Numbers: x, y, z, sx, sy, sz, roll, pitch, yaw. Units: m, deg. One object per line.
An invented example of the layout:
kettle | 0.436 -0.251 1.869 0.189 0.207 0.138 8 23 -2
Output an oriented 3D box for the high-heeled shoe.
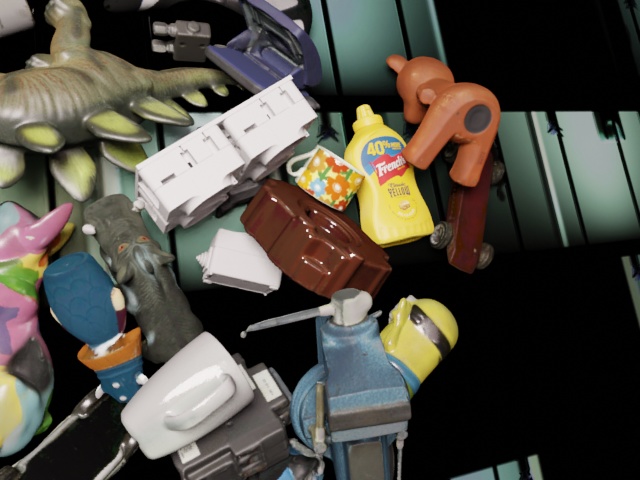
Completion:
high-heeled shoe | -0.135 -0.291 0.699 0.249 0.086 0.145 -24 117 -6

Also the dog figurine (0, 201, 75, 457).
dog figurine | -0.297 0.068 0.520 0.191 0.108 0.219 37 65 -7

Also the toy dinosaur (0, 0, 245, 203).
toy dinosaur | -0.247 -0.148 0.570 0.471 0.105 0.198 -33 77 -39

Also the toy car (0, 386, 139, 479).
toy car | -0.230 0.207 0.489 0.073 0.056 0.202 37 25 2

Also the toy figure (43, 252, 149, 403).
toy figure | -0.205 0.086 0.510 0.058 0.064 0.154 -48 130 -48

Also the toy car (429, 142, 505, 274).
toy car | 0.204 -0.049 0.751 0.089 0.053 0.202 24 66 -24

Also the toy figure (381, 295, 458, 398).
toy figure | 0.096 0.149 0.648 0.089 0.082 0.180 35 66 3

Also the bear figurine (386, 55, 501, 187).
bear figurine | 0.150 -0.173 0.725 0.120 0.196 0.131 15 110 -28

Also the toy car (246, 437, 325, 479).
toy car | -0.066 0.284 0.558 0.161 0.109 0.102 -27 112 -37

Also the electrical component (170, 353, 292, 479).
electrical component | -0.093 0.186 0.556 0.134 0.058 0.115 -22 45 -20

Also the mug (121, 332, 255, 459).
mug | -0.121 0.149 0.489 0.107 0.110 0.080 -36 105 -21

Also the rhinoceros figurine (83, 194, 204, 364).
rhinoceros figurine | -0.185 0.044 0.561 0.073 0.112 0.190 -28 95 -21

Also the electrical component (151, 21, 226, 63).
electrical component | -0.159 -0.246 0.665 0.094 0.063 0.021 -1 76 -21

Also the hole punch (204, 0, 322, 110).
hole punch | -0.057 -0.229 0.649 0.142 0.092 0.116 37 21 19

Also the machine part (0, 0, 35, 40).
machine part | -0.404 -0.237 0.571 0.243 0.079 0.079 -29 88 -24

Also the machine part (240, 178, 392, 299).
machine part | -0.001 -0.002 0.603 0.179 0.179 0.056 32 105 -9

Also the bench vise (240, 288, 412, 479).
bench vise | 0.022 0.129 0.528 0.129 0.241 0.223 -19 109 -1

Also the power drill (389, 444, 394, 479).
power drill | 0.012 0.318 0.534 0.086 0.207 0.232 7 82 22

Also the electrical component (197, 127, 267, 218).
electrical component | -0.111 -0.093 0.655 0.075 0.048 0.119 -18 85 -22
